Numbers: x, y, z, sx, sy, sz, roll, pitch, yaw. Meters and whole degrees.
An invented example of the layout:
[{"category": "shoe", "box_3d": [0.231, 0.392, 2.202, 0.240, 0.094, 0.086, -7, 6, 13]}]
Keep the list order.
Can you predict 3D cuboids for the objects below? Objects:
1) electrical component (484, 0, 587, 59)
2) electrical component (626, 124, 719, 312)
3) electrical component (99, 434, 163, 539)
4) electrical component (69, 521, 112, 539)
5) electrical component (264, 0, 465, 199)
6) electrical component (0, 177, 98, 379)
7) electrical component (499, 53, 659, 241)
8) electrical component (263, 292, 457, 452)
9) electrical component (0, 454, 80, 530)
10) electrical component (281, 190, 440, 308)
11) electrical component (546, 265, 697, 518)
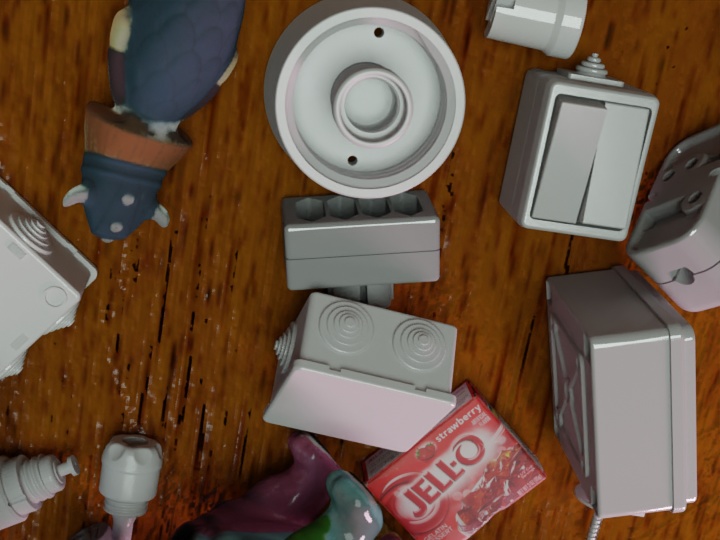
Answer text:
[{"category": "electrical component", "box_3d": [0.093, -0.136, 0.573, 0.046, 0.040, 0.040, 10, 106, -4]}, {"category": "electrical component", "box_3d": [0.195, -0.027, 0.591, 0.059, 0.054, 0.095, 42, 57, -16]}, {"category": "electrical component", "box_3d": [-0.136, 0.129, 0.631, 0.035, 0.035, 0.061, 8, 98, -9]}, {"category": "electrical component", "box_3d": [-0.152, 0.186, 0.648, 0.044, 0.044, 0.065, -28, 103, 3]}, {"category": "electrical component", "box_3d": [0.004, -0.089, 0.567, 0.108, 0.060, 0.108, -2, 108, -6]}, {"category": "electrical component", "box_3d": [-0.206, 0.006, 0.581, 0.100, 0.048, 0.099, -42, 107, 8]}, {"category": "electrical component", "box_3d": [0.120, -0.069, 0.585, 0.062, 0.061, 0.096, 8, 106, -8]}, {"category": "electrical component", "box_3d": [0.000, 0.058, 0.597, 0.100, 0.099, 0.048, 14, 61, -10]}, {"category": "electrical component", "box_3d": [-0.201, 0.126, 0.624, 0.078, 0.040, 0.040, -21, 108, 1]}, {"category": "electrical component", "box_3d": [0.000, 0.000, 0.602, 0.083, 0.047, 0.075, -4, 113, -5]}, {"category": "electrical component", "box_3d": [0.144, 0.065, 0.606, 0.056, 0.108, 0.108, -7, 108, -1]}]
